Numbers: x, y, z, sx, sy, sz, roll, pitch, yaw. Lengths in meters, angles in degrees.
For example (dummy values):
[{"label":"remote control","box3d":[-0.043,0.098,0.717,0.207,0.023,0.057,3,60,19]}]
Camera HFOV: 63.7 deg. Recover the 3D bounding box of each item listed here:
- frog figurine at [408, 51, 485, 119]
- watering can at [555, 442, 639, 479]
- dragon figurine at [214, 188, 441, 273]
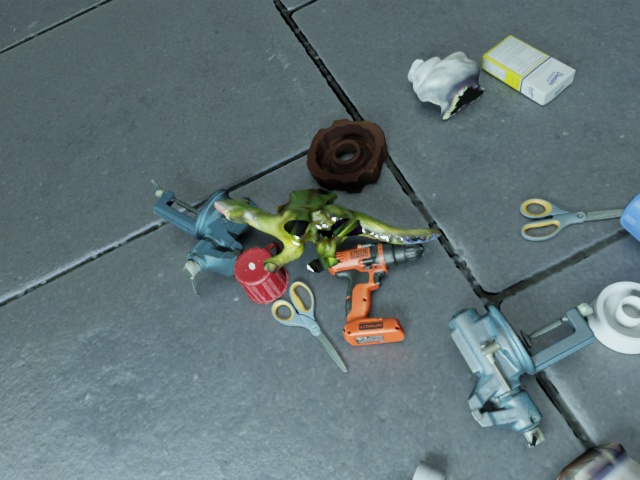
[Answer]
[{"label":"frog figurine","box3d":[0.267,-0.362,1.134,0.136,0.122,0.161,-43,69,11]},{"label":"watering can","box3d":[0.441,0.365,0.664,0.350,0.101,0.228,-27,53,-19]},{"label":"dragon figurine","box3d":[0.003,-0.050,0.998,0.410,0.119,0.248,-2,32,-7]}]
